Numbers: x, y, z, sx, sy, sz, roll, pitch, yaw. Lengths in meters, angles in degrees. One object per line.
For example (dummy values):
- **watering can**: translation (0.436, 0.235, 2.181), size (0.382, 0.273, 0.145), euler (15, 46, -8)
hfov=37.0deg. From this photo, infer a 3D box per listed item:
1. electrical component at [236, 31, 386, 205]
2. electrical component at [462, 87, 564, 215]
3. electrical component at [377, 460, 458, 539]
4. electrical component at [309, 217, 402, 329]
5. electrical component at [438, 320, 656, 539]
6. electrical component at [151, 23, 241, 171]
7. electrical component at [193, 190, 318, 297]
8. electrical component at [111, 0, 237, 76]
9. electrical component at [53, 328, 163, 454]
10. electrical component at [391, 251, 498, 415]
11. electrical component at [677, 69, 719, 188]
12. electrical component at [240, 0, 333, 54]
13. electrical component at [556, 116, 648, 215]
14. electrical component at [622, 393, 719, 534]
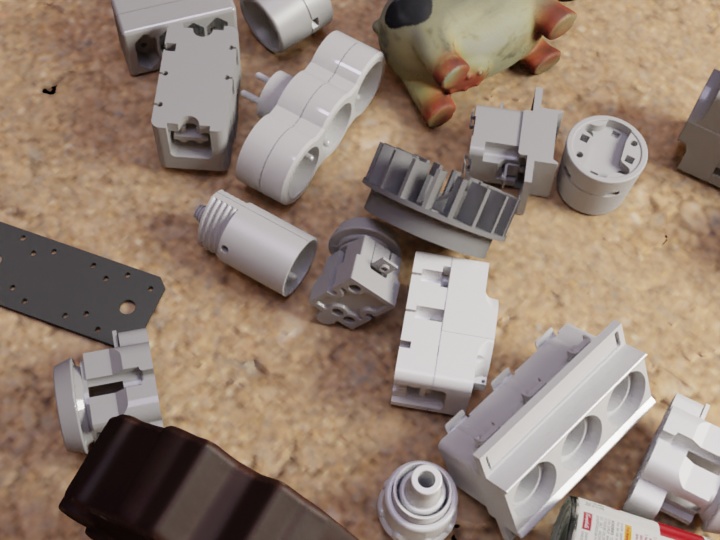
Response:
- **electrical component**: translation (-0.047, -0.115, 0.753), size (0.074, 0.052, 0.138), euler (29, 64, 12)
- **electrical component**: translation (0.106, -0.085, 0.752), size (0.064, 0.042, 0.081), euler (8, 61, 6)
- **electrical component**: translation (0.035, 0.130, 0.618), size (0.048, 0.062, 0.048), euler (1, 61, -2)
- **electrical component**: translation (0.000, 0.000, 0.692), size (0.048, 0.066, 0.055), euler (33, 50, -25)
- **electrical component**: translation (0.110, 0.090, 0.640), size (0.121, 0.078, 0.063), euler (-39, 41, -21)
- **electrical component**: translation (-0.112, -0.118, 0.749), size (0.050, 0.055, 0.089), euler (4, 61, -1)
- **electrical component**: translation (-0.073, -0.020, 0.705), size (0.081, 0.043, 0.043), euler (28, 64, 12)
- **electrical component**: translation (-0.141, -0.195, 0.794), size (0.083, 0.047, 0.075), euler (-16, 63, -12)
- **electrical component**: translation (-0.149, 0.077, 0.640), size (0.057, 0.058, 0.078), euler (-10, 62, -11)
- **electrical component**: translation (0.055, 0.041, 0.675), size (0.056, 0.050, 0.089), euler (9, 61, 3)
- **electrical component**: translation (0.258, -0.102, 0.742), size (0.056, 0.089, 0.050), euler (27, 63, 11)
- **electrical component**: translation (-0.056, -0.193, 0.795), size (0.047, 0.055, 0.055), euler (-39, 70, -17)
- **electrical component**: translation (0.165, -0.071, 0.743), size (0.055, 0.047, 0.055), euler (1, 61, -3)
- **electrical component**: translation (0.198, 0.120, 0.637), size (0.057, 0.058, 0.078), euler (26, 63, 14)
